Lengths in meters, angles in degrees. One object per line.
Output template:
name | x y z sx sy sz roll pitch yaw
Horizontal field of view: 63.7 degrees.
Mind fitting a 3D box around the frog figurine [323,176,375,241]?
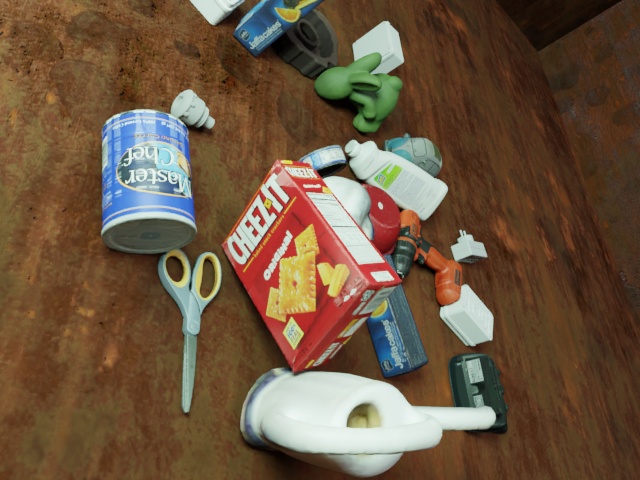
frog figurine | 0.003 -0.042 0.828 0.160 0.120 0.139 -5 38 -42

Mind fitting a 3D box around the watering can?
watering can | 0.054 0.219 0.632 0.346 0.223 0.105 15 76 -45
